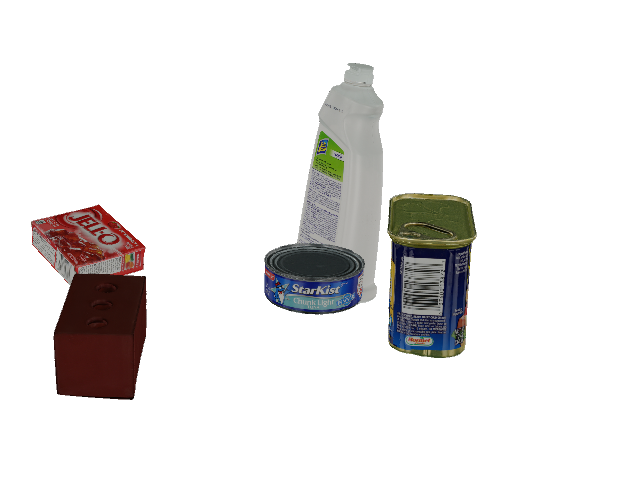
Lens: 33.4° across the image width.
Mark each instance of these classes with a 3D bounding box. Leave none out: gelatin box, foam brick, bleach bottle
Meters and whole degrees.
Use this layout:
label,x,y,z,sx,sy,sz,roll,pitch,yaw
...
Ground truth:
label,x,y,z,sx,sy,sz,roll,pitch,yaw
gelatin box,-0.217,0.004,0.995,0.073,0.030,0.089,-17,40,-36
foam brick,-0.149,0.064,0.729,0.053,0.051,0.078,3,29,-4
bleach bottle,0.030,-0.064,1.160,0.067,0.251,0.103,-6,23,-39

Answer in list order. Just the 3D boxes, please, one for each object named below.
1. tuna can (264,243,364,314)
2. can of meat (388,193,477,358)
label,x,y,z,sx,sy,sz,roll,pitch,yaw
tuna can,-0.006,0.032,0.913,0.086,0.034,0.086,2,19,-1
can of meat,0.074,0.022,0.729,0.057,0.084,0.102,3,19,4
